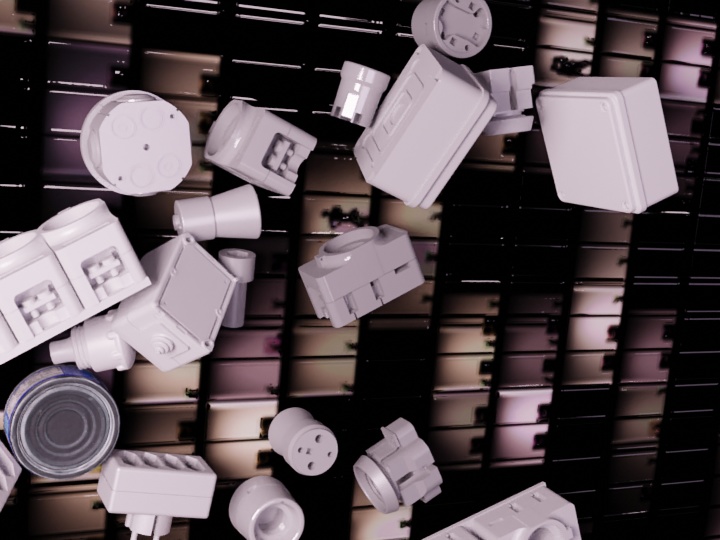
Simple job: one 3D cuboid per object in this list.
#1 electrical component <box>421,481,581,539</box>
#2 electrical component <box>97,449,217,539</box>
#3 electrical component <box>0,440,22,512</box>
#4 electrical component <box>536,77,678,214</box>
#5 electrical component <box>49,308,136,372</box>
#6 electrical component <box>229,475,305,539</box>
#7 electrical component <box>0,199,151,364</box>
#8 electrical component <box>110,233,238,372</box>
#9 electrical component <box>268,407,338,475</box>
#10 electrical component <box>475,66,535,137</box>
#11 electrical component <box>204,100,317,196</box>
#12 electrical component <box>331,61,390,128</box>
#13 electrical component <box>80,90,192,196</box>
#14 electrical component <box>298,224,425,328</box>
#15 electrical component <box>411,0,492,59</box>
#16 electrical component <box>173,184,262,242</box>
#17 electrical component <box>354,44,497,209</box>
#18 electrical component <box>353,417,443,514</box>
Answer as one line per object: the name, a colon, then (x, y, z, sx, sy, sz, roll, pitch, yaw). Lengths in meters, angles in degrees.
electrical component: (0.124, 0.294, 1.022, 0.186, 0.060, 0.105, -20, 108, -20)
electrical component: (-0.169, 0.191, 0.873, 0.083, 0.047, 0.075, 10, 96, -26)
electrical component: (-0.305, 0.164, 0.800, 0.077, 0.065, 0.047, -24, 112, 12)
electrical component: (0.219, -0.113, 0.957, 0.056, 0.109, 0.108, -25, 110, -21)
electrical component: (-0.207, 0.058, 0.832, 0.062, 0.048, 0.048, -12, 106, -4)
electrical component: (-0.079, 0.210, 0.919, 0.055, 0.047, 0.055, -5, 103, -24)
electrical component: (-0.241, 0.011, 0.779, 0.150, 0.089, 0.061, -29, 111, -17)
electrical component: (-0.146, 0.031, 0.824, 0.061, 0.061, 0.096, 45, 38, -27)
electrical component: (-0.048, 0.146, 0.915, 0.045, 0.055, 0.045, -5, 103, -24)
electrical component: (0.126, -0.147, 0.943, 0.066, 0.048, 0.055, -10, 97, -23)
electrical component: (-0.082, -0.096, 0.831, 0.056, 0.089, 0.050, 27, 88, -27)
electrical component: (-0.001, -0.144, 0.888, 0.040, 0.040, 0.046, 15, 98, -27)
electrical component: (-0.167, -0.095, 0.813, 0.080, 0.051, 0.080, -5, 103, -24)
electrical component: (0.000, 0.000, 0.911, 0.089, 0.050, 0.055, -28, 111, -18)
electrical component: (0.075, -0.206, 0.905, 0.055, 0.047, 0.055, -5, 103, -24)
electrical component: (-0.115, -0.042, 0.855, 0.065, 0.044, 0.044, -10, 104, -18)
electrical component: (0.052, -0.116, 0.880, 0.057, 0.078, 0.113, 25, 112, -24)
electrical component: (0.032, 0.180, 0.958, 0.057, 0.058, 0.078, -31, 111, -20)
